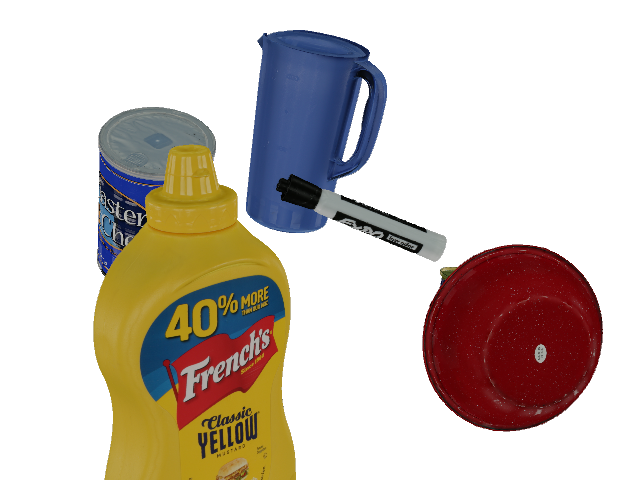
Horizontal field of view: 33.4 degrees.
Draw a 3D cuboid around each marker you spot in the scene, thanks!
[{"bbox_3d":[0.027,-0.016,0.715,0.121,0.020,0.020,22,-5,-12],"label":"marker"}]

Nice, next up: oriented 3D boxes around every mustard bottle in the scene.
[{"bbox_3d":[-0.057,0.051,0.495,0.096,0.192,0.058,-14,22,-36],"label":"mustard bottle"}]

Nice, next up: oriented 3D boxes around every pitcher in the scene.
[{"bbox_3d":[-0.016,-0.134,1.337,0.144,0.243,0.149,4,22,-15],"label":"pitcher"}]

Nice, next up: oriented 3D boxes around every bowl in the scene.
[{"bbox_3d":[0.168,0.086,0.877,0.162,0.162,0.055,0,7,-11],"label":"bowl"}]

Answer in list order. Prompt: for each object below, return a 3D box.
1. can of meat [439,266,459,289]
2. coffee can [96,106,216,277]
[{"bbox_3d":[0.163,0.084,1.123,0.057,0.084,0.102,0,19,-30],"label":"can of meat"},{"bbox_3d":[-0.152,-0.036,0.978,0.102,0.140,0.103,6,40,-5],"label":"coffee can"}]
